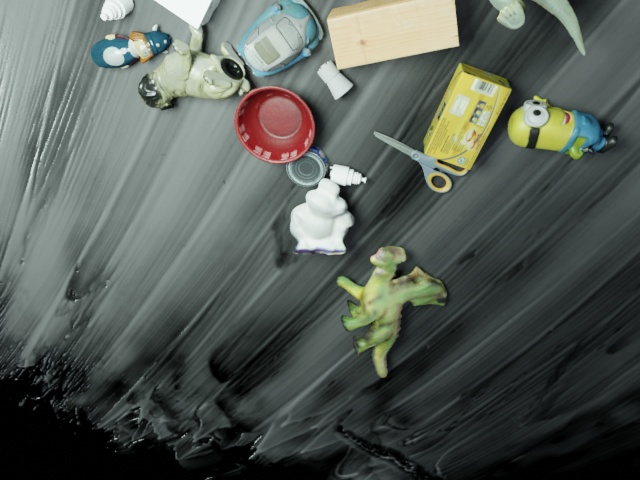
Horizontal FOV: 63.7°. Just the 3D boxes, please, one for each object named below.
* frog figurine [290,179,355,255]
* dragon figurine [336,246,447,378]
[{"bbox_3d":[0.003,-0.055,1.096,0.137,0.124,0.157,7,106,22],"label":"frog figurine"},{"bbox_3d":[0.182,0.166,1.205,0.242,0.125,0.402,-20,126,12],"label":"dragon figurine"}]
